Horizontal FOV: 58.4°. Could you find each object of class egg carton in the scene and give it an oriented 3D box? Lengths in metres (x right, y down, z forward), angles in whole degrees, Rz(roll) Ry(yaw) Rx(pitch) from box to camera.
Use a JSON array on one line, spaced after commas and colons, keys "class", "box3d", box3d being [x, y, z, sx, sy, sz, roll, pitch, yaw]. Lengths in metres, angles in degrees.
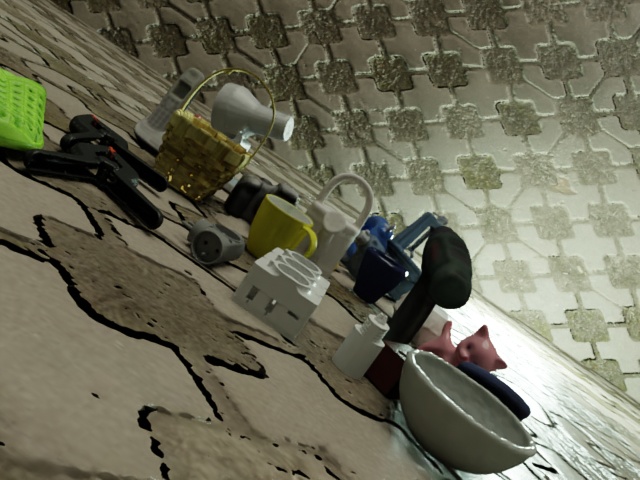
[{"class": "egg carton", "box3d": [0.188, 0.148, 1.081, 0.107, 0.069, 0.150, 35, 9, 9]}]

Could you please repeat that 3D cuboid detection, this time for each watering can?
[{"class": "watering can", "box3d": [0.022, -0.026, 1.000, 0.101, 0.194, 0.172, 30, 9, -23]}]

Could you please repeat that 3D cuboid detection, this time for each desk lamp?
[{"class": "desk lamp", "box3d": [-0.167, -0.217, 1.275, 0.203, 0.213, 0.118, 36, 9, 11]}]

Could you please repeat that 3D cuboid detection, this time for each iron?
[{"class": "iron", "box3d": [0.116, -0.006, 1.413, 0.119, 0.141, 0.258, 32, 9, -16]}]

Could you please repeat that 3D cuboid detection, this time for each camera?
[{"class": "camera", "box3d": [-0.095, -0.061, 1.075, 0.143, 0.101, 0.136, 32, 9, -16]}]

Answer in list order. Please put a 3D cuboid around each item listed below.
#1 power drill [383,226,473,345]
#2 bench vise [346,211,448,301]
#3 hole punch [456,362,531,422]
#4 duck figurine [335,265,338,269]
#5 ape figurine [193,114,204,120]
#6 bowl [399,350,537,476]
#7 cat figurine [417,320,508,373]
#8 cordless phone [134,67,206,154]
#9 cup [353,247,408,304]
[{"class": "power drill", "box3d": [0.145, 0.080, 0.837, 0.076, 0.208, 0.229, 33, 9, -5]}, {"class": "bench vise", "box3d": [0.178, 0.020, 1.240, 0.208, 0.219, 0.121, 24, 13, -48]}, {"class": "hole punch", "box3d": [0.209, 0.210, 0.752, 0.108, 0.091, 0.101, 36, 9, 12]}, {"class": "duck figurine", "box3d": [0.011, 0.004, 1.155, 0.105, 0.086, 0.077, 29, 10, -32]}, {"class": "ape figurine", "box3d": [-0.311, -0.261, 1.389, 0.078, 0.092, 0.076, 28, 10, -33]}, {"class": "bowl", "box3d": [0.147, 0.201, 0.631, 0.167, 0.074, 0.167, 33, 9, -5]}, {"class": "cat figurine", "box3d": [0.227, 0.178, 0.905, 0.067, 0.117, 0.127, 28, 11, -36]}, {"class": "cordless phone", "box3d": [-0.268, -0.244, 1.144, 0.147, 0.185, 0.094, 36, 9, 14]}, {"class": "cup", "box3d": [0.115, 0.078, 1.110, 0.118, 0.095, 0.091, 25, 12, -46]}]
